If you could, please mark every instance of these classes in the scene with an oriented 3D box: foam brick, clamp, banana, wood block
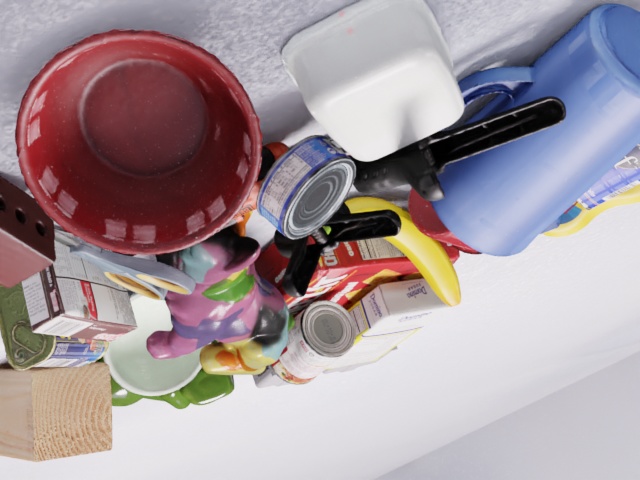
[{"bbox_3d":[-0.247,-0.008,0.819,0.051,0.053,0.078,-28,142,18],"label":"foam brick"},{"bbox_3d":[0.097,-0.075,0.912,0.164,0.036,0.210,-29,-166,-25],"label":"clamp"},{"bbox_3d":[0.085,0.003,1.143,0.197,0.069,0.037,28,173,-26],"label":"banana"},{"bbox_3d":[-0.007,0.001,0.998,0.120,0.039,0.172,-31,-162,-16],"label":"clamp"},{"bbox_3d":[-0.312,0.172,1.111,0.090,0.090,0.207,-1,178,-45],"label":"wood block"}]

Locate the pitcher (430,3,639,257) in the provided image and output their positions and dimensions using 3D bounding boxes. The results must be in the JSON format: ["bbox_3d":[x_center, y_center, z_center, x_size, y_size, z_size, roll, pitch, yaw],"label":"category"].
[{"bbox_3d":[0.201,-0.101,0.962,0.148,0.145,0.243,-20,162,-40],"label":"pitcher"}]

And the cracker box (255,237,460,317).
[{"bbox_3d":[0.030,0.035,1.223,0.213,0.072,0.164,-5,156,-38],"label":"cracker box"}]

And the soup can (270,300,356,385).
[{"bbox_3d":[-0.010,0.116,1.197,0.068,0.068,0.102,-10,160,-29],"label":"soup can"}]

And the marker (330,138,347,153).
[{"bbox_3d":[0.002,-0.080,0.958,0.121,0.020,0.020,-19,161,-4],"label":"marker"}]

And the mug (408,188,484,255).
[{"bbox_3d":[0.153,-0.045,1.121,0.081,0.093,0.117,13,116,-51],"label":"mug"}]

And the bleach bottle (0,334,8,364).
[{"bbox_3d":[-0.310,0.093,1.056,0.103,0.068,0.250,-18,167,24],"label":"bleach bottle"}]

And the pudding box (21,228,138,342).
[{"bbox_3d":[-0.218,0.040,0.955,0.039,0.090,0.113,-25,160,18],"label":"pudding box"}]

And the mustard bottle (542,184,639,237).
[{"bbox_3d":[0.274,-0.057,1.180,0.192,0.096,0.058,-28,161,22],"label":"mustard bottle"}]

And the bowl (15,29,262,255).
[{"bbox_3d":[-0.121,-0.072,0.725,0.162,0.055,0.162,-2,118,-4],"label":"bowl"}]

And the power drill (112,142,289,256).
[{"bbox_3d":[-0.121,-0.049,0.865,0.184,0.057,0.187,-24,163,8],"label":"power drill"}]

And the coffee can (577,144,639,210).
[{"bbox_3d":[0.309,-0.107,1.068,0.140,0.103,0.102,-30,159,27],"label":"coffee can"}]

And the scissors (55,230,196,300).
[{"bbox_3d":[-0.182,0.011,0.904,0.096,0.016,0.201,3,158,31],"label":"scissors"}]

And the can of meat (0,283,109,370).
[{"bbox_3d":[-0.248,0.068,0.988,0.058,0.102,0.083,-25,163,22],"label":"can of meat"}]

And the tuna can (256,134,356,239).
[{"bbox_3d":[-0.011,-0.043,0.882,0.086,0.034,0.086,-39,155,-22],"label":"tuna can"}]

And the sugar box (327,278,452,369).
[{"bbox_3d":[0.069,0.099,1.260,0.093,0.048,0.176,-6,155,-33],"label":"sugar box"}]
